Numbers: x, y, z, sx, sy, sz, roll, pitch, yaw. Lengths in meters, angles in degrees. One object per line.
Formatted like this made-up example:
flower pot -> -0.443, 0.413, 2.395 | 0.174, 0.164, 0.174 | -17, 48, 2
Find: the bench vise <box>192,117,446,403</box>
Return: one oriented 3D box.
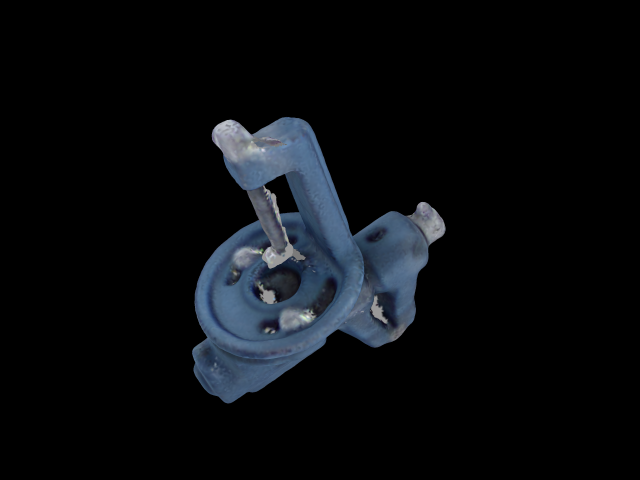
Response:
bench vise -> -0.005, -0.004, 0.406 | 0.121, 0.220, 0.208 | 29, 48, 30
